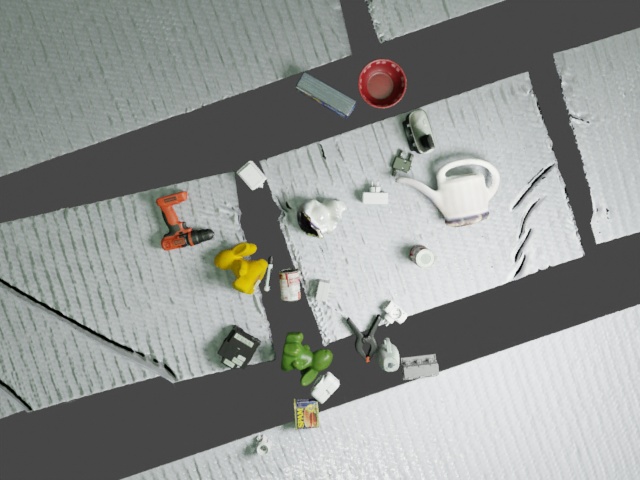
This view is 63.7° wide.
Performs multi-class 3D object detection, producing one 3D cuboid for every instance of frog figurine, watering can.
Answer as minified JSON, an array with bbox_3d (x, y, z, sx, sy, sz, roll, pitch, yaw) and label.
[{"bbox_3d":[0.005,-0.088,1.740,0.138,0.120,0.162,44,58,4],"label":"frog figurine"},{"bbox_3d":[0.436,-0.150,1.724,0.348,0.104,0.223,-11,96,-1],"label":"watering can"}]
